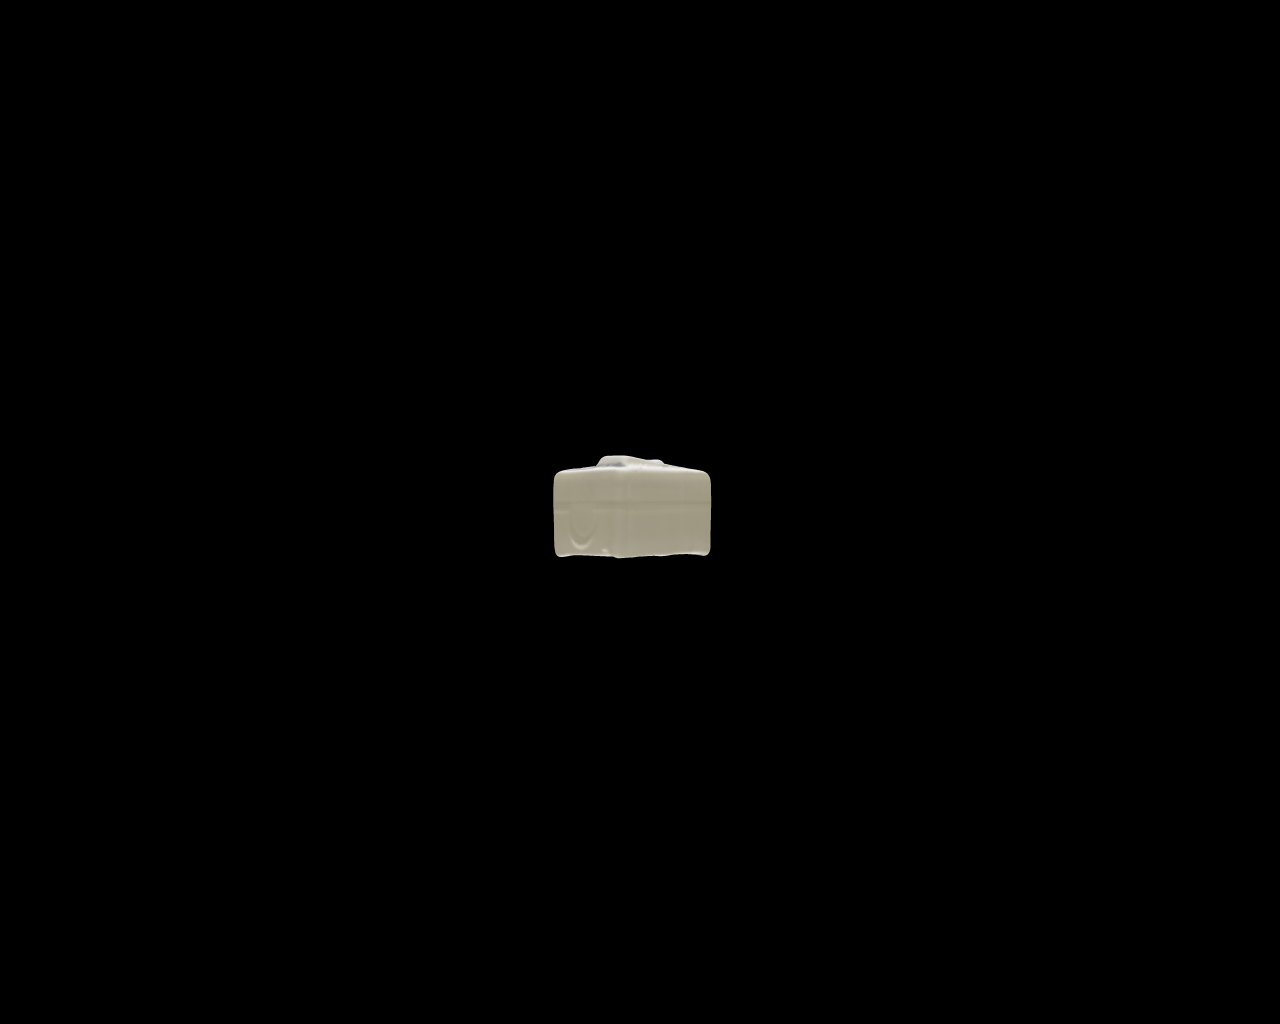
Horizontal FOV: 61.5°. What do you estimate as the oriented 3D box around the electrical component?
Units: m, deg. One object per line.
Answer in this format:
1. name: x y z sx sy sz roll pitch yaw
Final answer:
1. electrical component: 0.001 -0.003 0.650 0.096 0.061 0.061 0 0 -44
